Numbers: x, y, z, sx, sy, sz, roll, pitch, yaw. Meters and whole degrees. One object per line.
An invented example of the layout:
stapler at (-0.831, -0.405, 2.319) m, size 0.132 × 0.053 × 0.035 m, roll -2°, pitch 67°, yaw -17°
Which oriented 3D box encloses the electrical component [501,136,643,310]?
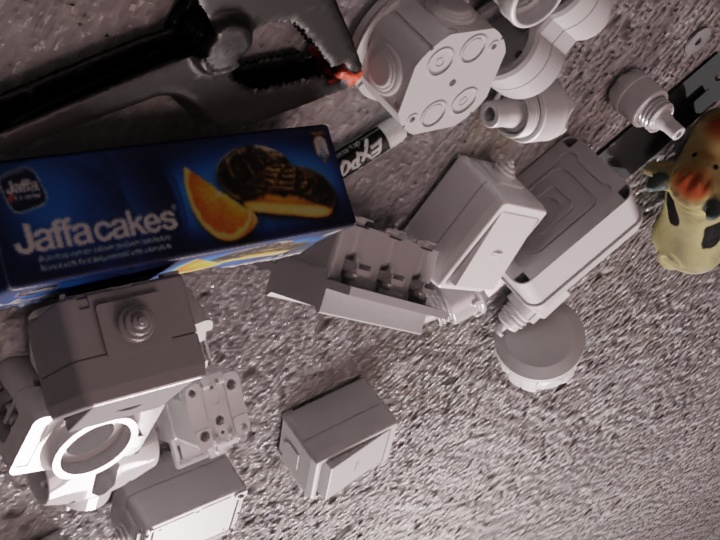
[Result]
electrical component at (0.148, -0.034, 0.816) m, size 0.113 × 0.078 × 0.057 m, roll -40°, pitch 147°, yaw 2°

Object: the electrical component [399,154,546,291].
electrical component at (0.085, -0.034, 0.762) m, size 0.062 × 0.061 × 0.096 m, roll 6°, pitch 128°, yaw -51°

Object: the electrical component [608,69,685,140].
electrical component at (0.214, -0.118, 0.791) m, size 0.035 × 0.061 × 0.035 m, roll -28°, pitch 148°, yaw -19°

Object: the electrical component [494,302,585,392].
electrical component at (0.161, 0.068, 0.969) m, size 0.080 × 0.080 × 0.051 m, roll -35°, pitch 156°, yaw -8°

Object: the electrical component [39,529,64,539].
electrical component at (-0.230, 0.240, 0.782) m, size 0.061 × 0.061 × 0.096 m, roll -24°, pitch 147°, yaw -25°

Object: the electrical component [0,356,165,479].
electrical component at (-0.170, 0.086, 0.646) m, size 0.089 × 0.055 × 0.050 m, roll -2°, pitch 133°, yaw -47°

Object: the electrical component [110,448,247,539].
electrical component at (-0.141, 0.170, 0.787) m, size 0.096 × 0.061 × 0.061 m, roll -18°, pitch 144°, yaw -33°

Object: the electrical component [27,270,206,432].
electrical component at (-0.118, 0.041, 0.527) m, size 0.062 × 0.061 × 0.096 m, roll -13°, pitch 175°, yaw -30°

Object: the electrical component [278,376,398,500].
electrical component at (-0.011, 0.138, 0.889) m, size 0.096 × 0.061 × 0.061 m, roll -23°, pitch 146°, yaw -27°

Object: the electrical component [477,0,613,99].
electrical component at (0.128, -0.161, 0.646) m, size 0.138 × 0.052 × 0.074 m, roll -49°, pitch 149°, yaw 15°

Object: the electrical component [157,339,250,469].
electrical component at (-0.105, 0.087, 0.699) m, size 0.042 × 0.064 × 0.081 m, roll -20°, pitch 103°, yaw -33°

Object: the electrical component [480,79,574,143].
electrical component at (0.107, -0.105, 0.709) m, size 0.062 × 0.043 × 0.043 m, roll -12°, pitch 140°, yaw -37°

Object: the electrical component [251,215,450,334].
electrical component at (0.000, 0.000, 0.704) m, size 0.121 × 0.079 × 0.063 m, roll 16°, pitch 90°, yaw -55°

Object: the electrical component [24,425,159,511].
electrical component at (-0.180, 0.132, 0.709) m, size 0.077 × 0.043 × 0.079 m, roll -15°, pitch 142°, yaw -36°

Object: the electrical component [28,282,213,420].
electrical component at (-0.139, 0.039, 0.616) m, size 0.089 × 0.055 × 0.050 m, roll -21°, pitch 145°, yaw -30°

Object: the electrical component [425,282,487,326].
electrical component at (0.065, 0.024, 0.837) m, size 0.062 × 0.048 × 0.048 m, roll -28°, pitch 149°, yaw -6°

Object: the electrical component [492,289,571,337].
electrical component at (0.148, 0.028, 0.937) m, size 0.078 × 0.040 × 0.040 m, roll -44°, pitch 150°, yaw 10°

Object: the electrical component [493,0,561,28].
electrical component at (0.087, -0.165, 0.602) m, size 0.040 × 0.046 × 0.040 m, roll -28°, pitch 148°, yaw -19°

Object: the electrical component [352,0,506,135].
electrical component at (0.037, -0.119, 0.604) m, size 0.080 × 0.051 × 0.080 m, roll -28°, pitch 148°, yaw -19°
